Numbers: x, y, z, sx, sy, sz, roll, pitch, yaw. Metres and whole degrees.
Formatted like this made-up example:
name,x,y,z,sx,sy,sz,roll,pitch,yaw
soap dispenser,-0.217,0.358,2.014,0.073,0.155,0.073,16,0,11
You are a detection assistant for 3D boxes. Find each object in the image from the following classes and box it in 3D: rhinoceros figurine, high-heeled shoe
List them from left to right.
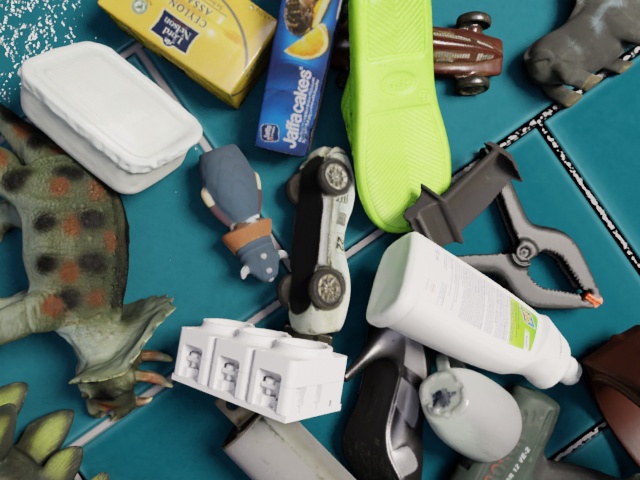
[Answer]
name,x,y,z,sx,sy,sz,roll,pitch,yaw
high-heeled shoe,0.096,0.188,0.600,0.145,0.086,0.248,-32,115,-36
rhinoceros figurine,0.314,-0.236,0.599,0.190,0.073,0.112,-41,80,0

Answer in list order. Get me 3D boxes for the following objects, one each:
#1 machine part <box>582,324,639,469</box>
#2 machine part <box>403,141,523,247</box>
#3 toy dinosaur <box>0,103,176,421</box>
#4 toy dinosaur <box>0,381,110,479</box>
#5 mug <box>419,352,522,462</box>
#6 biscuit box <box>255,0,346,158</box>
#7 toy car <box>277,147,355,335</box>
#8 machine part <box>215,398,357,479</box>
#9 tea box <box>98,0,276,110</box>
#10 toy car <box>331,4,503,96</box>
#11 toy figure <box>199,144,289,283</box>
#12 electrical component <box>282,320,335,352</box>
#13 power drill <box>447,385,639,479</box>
name,x,y,z,sx,sy,sz,roll,pitch,yaw
machine part,0.365,0.194,0.524,0.087,0.201,0.201,-33,91,2
machine part,0.150,-0.045,0.566,0.139,0.039,0.084,-40,123,-8
toy dinosaur,-0.263,-0.001,0.559,0.192,0.131,0.404,-10,85,-14
toy dinosaur,-0.359,0.252,0.556,0.471,0.105,0.198,18,85,-6
mug,0.147,0.162,0.552,0.081,0.107,0.110,-27,49,24
biscuit box,-0.018,-0.189,0.553,0.059,0.063,0.202,13,114,-1
toy car,-0.001,-0.002,0.567,0.056,0.073,0.201,14,73,-34
machine part,-0.021,0.252,0.576,0.243,0.079,0.079,45,88,-1
tea box,-0.136,-0.233,0.584,0.170,0.068,0.098,33,88,-2
toy car,0.107,-0.212,0.599,0.202,0.053,0.089,3,86,0
toy figure,-0.084,-0.027,0.589,0.064,0.058,0.154,-20,95,5
electrical component,-0.015,0.119,0.605,0.063,0.021,0.094,14,88,-2
power drill,0.241,0.292,0.587,0.207,0.086,0.232,23,86,6
